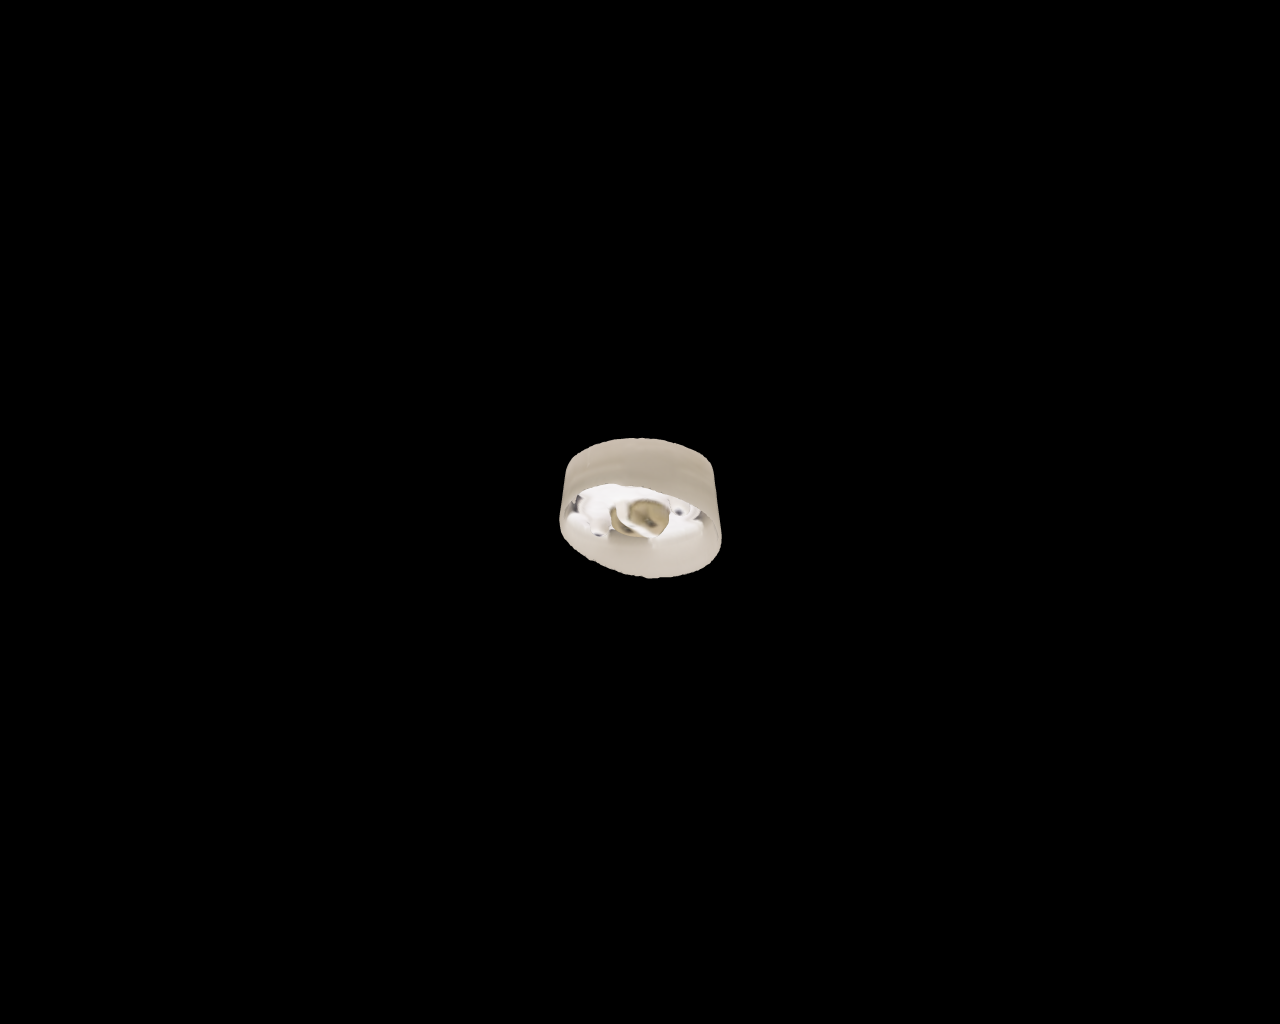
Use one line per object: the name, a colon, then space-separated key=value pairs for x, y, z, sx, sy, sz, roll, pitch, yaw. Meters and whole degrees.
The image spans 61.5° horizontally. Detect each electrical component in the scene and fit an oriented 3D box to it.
electrical component: x=0.001 y=-0.003 z=0.650 sx=0.099 sy=0.064 sz=0.099 roll=0 pitch=-23 yaw=0
